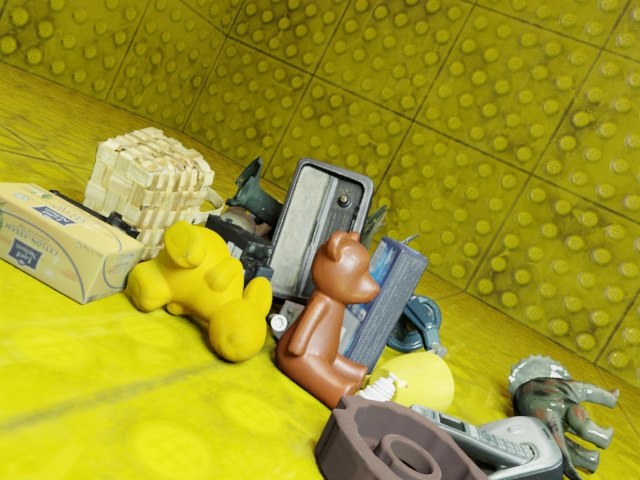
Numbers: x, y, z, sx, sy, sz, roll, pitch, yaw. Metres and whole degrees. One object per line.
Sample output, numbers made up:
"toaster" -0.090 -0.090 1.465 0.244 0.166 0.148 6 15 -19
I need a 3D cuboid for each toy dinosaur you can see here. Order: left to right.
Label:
"toy dinosaur" 0.057 0.001 1.090 0.105 0.198 0.471 25 2 -8
"toy dinosaur" 0.407 0.301 0.948 0.192 0.131 0.404 18 6 30

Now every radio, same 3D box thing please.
"radio" -0.002 -0.003 0.845 0.131 0.229 0.073 16 -13 6

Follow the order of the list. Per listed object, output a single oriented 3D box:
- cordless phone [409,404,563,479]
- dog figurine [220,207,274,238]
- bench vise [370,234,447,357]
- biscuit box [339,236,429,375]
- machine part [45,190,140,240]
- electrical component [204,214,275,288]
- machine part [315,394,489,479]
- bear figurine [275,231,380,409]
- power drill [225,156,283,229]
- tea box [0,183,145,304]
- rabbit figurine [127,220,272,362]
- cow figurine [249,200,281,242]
"cordless phone" 0.193 0.246 0.672 0.184 0.088 0.146 24 7 7
"dog figurine" -0.178 0.009 0.994 0.121 0.172 0.190 40 42 7
"bench vise" 0.166 0.129 0.998 0.129 0.223 0.241 -15 23 -9
"biscuit box" 0.083 0.098 0.798 0.062 0.202 0.059 24 7 -33
"machine part" -0.302 -0.017 0.691 0.139 0.084 0.039 28 16 5
"electrical component" -0.130 0.040 0.790 0.134 0.114 0.058 33 14 37
"machine part" 0.081 0.223 0.521 0.179 0.056 0.179 26 9 -5
"bear figurine" 0.028 0.092 0.681 0.132 0.195 0.120 30 5 13
"power drill" -0.062 -0.052 0.976 0.207 0.086 0.232 45 35 -21
"tea box" -0.306 -0.001 0.623 0.170 0.068 0.098 29 7 3
"rabbit figurine" -0.127 0.079 0.659 0.173 0.122 0.162 47 6 24
"cow figurine" -0.104 -0.033 1.106 0.098 0.068 0.167 21 -27 27
